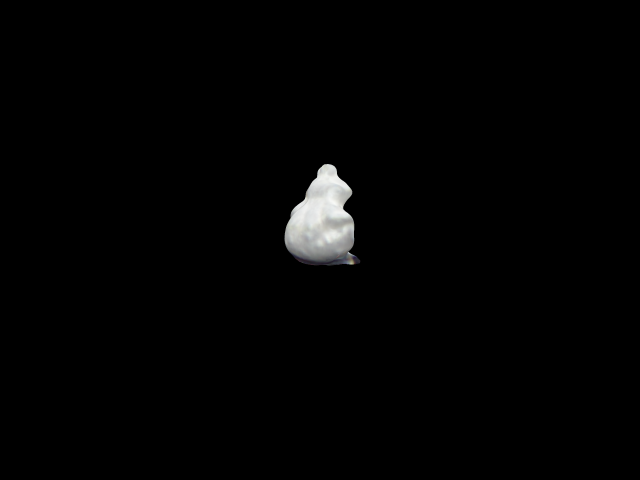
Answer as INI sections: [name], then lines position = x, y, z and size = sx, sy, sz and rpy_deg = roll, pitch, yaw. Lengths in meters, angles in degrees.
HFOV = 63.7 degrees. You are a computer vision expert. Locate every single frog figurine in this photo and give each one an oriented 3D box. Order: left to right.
[frog figurine]
position = 0.003, -0.043, 0.850
size = 0.123, 0.157, 0.138
rpy_deg = -8, 17, -26
